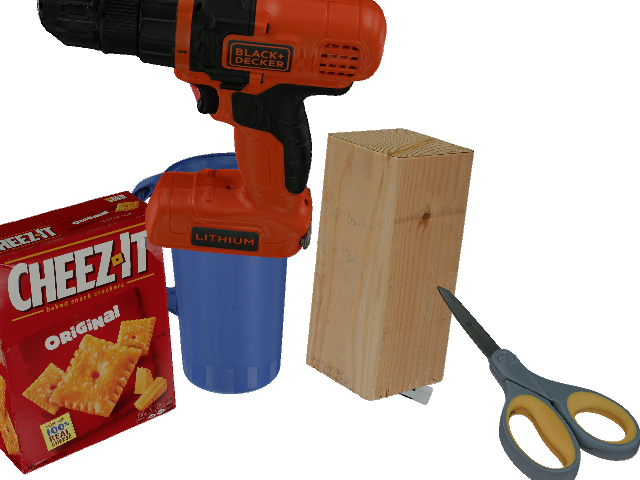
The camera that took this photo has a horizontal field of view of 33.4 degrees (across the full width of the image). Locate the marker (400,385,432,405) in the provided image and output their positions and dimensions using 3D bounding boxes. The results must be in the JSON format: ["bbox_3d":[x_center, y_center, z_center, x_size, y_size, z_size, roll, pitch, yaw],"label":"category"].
[{"bbox_3d":[0.054,0.135,1.078,0.121,0.020,0.020,21,4,12],"label":"marker"}]

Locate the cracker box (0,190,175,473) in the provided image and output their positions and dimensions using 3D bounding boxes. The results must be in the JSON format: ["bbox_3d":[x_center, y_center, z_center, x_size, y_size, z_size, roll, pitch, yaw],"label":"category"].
[{"bbox_3d":[-0.220,0.081,0.964,0.163,0.214,0.072,-19,31,-34],"label":"cracker box"}]

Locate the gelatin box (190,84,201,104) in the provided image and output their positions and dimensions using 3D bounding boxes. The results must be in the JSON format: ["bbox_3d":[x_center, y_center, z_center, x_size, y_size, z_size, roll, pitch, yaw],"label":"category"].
[{"bbox_3d":[-0.077,-0.164,0.928,0.089,0.073,0.030,-17,24,4],"label":"gelatin box"}]

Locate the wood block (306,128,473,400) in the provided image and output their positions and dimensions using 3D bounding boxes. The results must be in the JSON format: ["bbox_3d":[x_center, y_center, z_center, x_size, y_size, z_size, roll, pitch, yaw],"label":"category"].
[{"bbox_3d":[0.057,0.017,0.902,0.090,0.206,0.090,-8,22,-39],"label":"wood block"}]

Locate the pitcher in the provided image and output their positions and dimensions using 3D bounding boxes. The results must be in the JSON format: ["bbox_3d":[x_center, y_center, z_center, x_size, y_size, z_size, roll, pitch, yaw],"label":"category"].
[{"bbox_3d":[-0.107,0.036,1.134,0.149,0.243,0.144,22,30,39],"label":"pitcher"}]

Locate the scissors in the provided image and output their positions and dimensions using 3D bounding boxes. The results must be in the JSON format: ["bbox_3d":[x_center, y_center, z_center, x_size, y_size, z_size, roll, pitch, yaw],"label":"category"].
[{"bbox_3d":[0.143,0.087,0.709,0.096,0.016,0.202,0,32,-7],"label":"scissors"}]

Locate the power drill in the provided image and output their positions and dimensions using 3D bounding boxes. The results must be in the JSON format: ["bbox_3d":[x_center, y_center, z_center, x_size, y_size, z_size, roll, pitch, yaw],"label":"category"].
[{"bbox_3d":[-0.065,-0.071,0.618,0.184,0.057,0.188,6,-40,-3],"label":"power drill"}]
